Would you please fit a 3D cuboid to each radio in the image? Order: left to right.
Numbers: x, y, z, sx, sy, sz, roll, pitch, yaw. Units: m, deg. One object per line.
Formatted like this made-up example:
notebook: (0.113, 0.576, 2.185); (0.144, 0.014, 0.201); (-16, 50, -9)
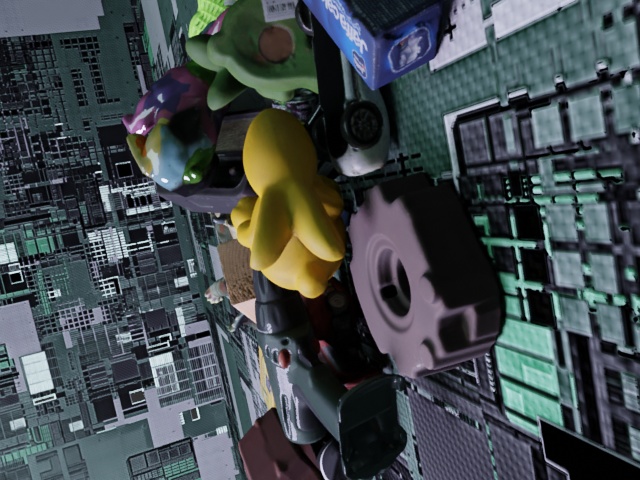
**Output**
radio: (-0.137, -0.108, 0.773); (0.230, 0.073, 0.131); (5, 74, 45)

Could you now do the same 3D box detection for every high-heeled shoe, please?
high-heeled shoe: (0.009, 0.254, 0.737); (0.145, 0.086, 0.248); (46, 166, 27)

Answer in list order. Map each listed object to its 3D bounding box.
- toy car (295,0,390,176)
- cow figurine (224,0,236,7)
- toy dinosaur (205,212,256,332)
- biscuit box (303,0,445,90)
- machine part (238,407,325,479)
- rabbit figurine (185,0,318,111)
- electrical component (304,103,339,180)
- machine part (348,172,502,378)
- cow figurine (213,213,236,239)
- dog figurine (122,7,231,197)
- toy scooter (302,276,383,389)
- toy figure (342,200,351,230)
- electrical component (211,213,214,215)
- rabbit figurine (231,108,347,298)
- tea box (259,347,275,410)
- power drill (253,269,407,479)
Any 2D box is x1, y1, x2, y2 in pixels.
toy car: (0.022, -0.160, 0.502); (0.074, 0.056, 0.201); (4, 103, 64)
cow figurine: (-0.086, -0.342, 0.678); (0.168, 0.068, 0.098); (-143, 48, -58)
toy dinosaur: (-0.147, 0.016, 1.040); (0.192, 0.131, 0.404); (3, 101, 58)
biscuit box: (0.014, -0.212, 0.417); (0.203, 0.063, 0.059); (58, 173, 22)
machine part: (-0.018, 0.354, 0.779); (0.200, 0.087, 0.202); (48, 171, -23)
rabbit figurine: (-0.062, -0.203, 0.615); (0.170, 0.159, 0.121); (-122, 12, -81)
electrical component: (-0.007, -0.098, 0.598); (0.119, 0.075, 0.048); (-47, 50, 33)
machine part: (0.079, 0.033, 0.468); (0.179, 0.056, 0.179); (168, 90, -73)
cow figurine: (-0.116, -0.024, 0.889); (0.194, 0.127, 0.086); (92, 153, -45)
dog figurine: (-0.147, -0.185, 0.695); (0.219, 0.108, 0.192); (-45, 46, 14)
toy scooter: (0.026, 0.130, 0.663); (0.135, 0.075, 0.183); (-167, 63, -70)
toy figure: (0.001, -0.001, 0.679); (0.064, 0.058, 0.154); (33, 150, 4)
electrical component: (-0.151, -0.097, 0.960); (0.134, 0.115, 0.058); (-127, 26, -51)
rabbit figurine: (-0.036, -0.034, 0.512); (0.162, 0.122, 0.173); (-96, 0, -50)
tea box: (-0.046, 0.215, 0.893); (0.068, 0.098, 0.169); (-123, 29, -44)
power drill: (-0.005, 0.136, 0.566); (0.208, 0.086, 0.231); (18, 121, 51)
